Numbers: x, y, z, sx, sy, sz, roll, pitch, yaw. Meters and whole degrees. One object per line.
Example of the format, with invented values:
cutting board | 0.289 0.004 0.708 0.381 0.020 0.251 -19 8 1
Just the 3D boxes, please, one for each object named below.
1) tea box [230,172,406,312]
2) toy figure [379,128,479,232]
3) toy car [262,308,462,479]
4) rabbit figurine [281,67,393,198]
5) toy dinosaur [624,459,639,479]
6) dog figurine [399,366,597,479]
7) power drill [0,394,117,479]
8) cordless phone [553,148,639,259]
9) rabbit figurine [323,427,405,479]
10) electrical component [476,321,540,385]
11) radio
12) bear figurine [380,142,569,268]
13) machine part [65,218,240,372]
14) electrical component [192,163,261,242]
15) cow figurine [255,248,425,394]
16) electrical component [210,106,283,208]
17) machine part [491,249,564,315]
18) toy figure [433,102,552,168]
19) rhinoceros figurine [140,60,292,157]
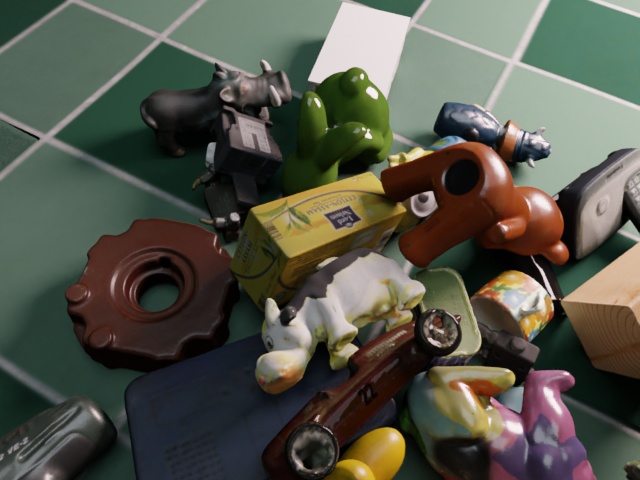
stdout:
tea box | -0.001 -0.002 0.571 0.169 0.098 0.068 -19 60 -38
toy figure | 0.139 -0.072 0.664 0.082 0.089 0.180 40 54 23
toy car | 0.036 0.120 0.437 0.202 0.089 0.053 -38 76 -21
rabbit figurine | 0.017 -0.111 0.653 0.121 0.159 0.170 29 74 3
toy dinosaur | 0.406 0.202 0.448 0.404 0.131 0.192 46 73 -9
dog figurine | 0.169 0.224 0.458 0.192 0.108 0.219 3 59 -7
power drill | -0.239 0.239 0.407 0.208 0.085 0.232 15 46 45
cordless phone | 0.370 -0.005 0.646 0.146 0.088 0.184 -32 84 -23
rabbit figurine | 0.038 0.240 0.419 0.173 0.162 0.122 0 8 29
electrical component | 0.196 0.119 0.549 0.094 0.063 0.021 28 59 21
radio | -0.057 0.162 0.502 0.230 0.073 0.131 -18 59 -17
bear figurine | 0.174 -0.025 0.573 0.132 0.195 0.120 -28 59 28
machine part | -0.172 0.056 0.571 0.179 0.056 0.179 3 56 -4
electrical component | -0.110 -0.044 0.646 0.078 0.045 0.102 -12 59 -10
cow figurine | 0.003 0.065 0.488 0.167 0.068 0.098 -25 56 -25
electrical component | -0.088 -0.098 0.643 0.075 0.047 0.119 15 45 -31
machine part | 0.250 0.026 0.634 0.084 0.039 0.139 -6 56 -18
toy figure | 0.234 -0.142 0.728 0.155 0.064 0.058 21 20 4
rhinoceros figurine | -0.131 -0.175 0.691 0.190 0.112 0.073 -12 56 -2
